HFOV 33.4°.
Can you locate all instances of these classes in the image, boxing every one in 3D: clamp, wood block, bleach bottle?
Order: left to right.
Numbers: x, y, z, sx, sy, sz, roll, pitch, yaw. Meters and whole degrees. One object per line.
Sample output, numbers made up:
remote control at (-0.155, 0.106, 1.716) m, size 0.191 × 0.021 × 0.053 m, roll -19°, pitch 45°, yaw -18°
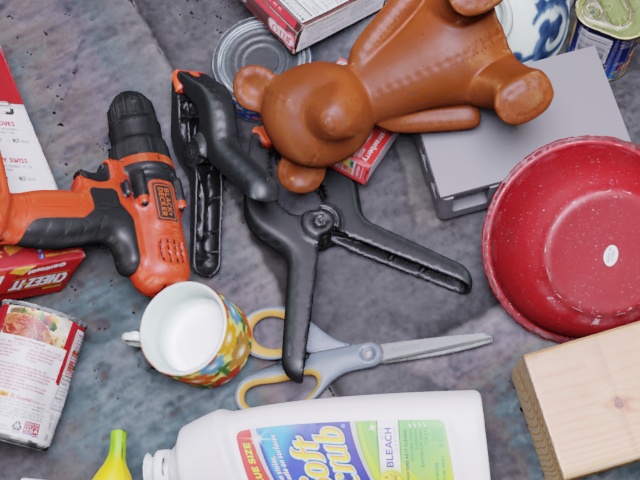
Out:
clamp at (-0.090, -0.059, 0.854) m, size 0.120 × 0.039 × 0.171 m, roll -51°, pitch 47°, yaw 34°
clamp at (-0.005, 0.001, 0.835) m, size 0.164 × 0.036 × 0.210 m, roll -33°, pitch 71°, yaw -20°
bleach bottle at (-0.004, 0.168, 0.778) m, size 0.251 × 0.068 × 0.102 m, roll -6°, pitch 86°, yaw 8°
wood block at (0.252, 0.102, 0.761) m, size 0.206 × 0.090 × 0.091 m, roll -16°, pitch 73°, yaw 0°

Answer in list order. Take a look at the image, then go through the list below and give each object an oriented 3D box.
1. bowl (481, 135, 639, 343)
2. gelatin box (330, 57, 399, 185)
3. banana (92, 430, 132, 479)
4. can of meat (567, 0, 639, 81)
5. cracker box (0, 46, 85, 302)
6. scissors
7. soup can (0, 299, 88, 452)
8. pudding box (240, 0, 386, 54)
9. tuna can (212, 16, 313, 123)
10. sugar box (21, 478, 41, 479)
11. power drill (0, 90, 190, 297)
bowl at (0.203, 0.005, 0.779) m, size 0.162 × 0.055 × 0.162 m, roll 0°, pitch 100°, yaw -2°
gelatin box at (0.026, -0.097, 0.858) m, size 0.073 × 0.030 × 0.089 m, roll 29°, pitch 59°, yaw 9°
banana at (-0.205, 0.217, 0.752) m, size 0.197 × 0.037 × 0.070 m, roll -33°, pitch 51°, yaw -8°
can of meat at (0.239, -0.188, 0.854) m, size 0.057 × 0.084 × 0.102 m, roll 24°, pitch 76°, yaw 11°
cracker box at (-0.301, -0.050, 0.829) m, size 0.163 × 0.072 × 0.214 m, roll -11°, pitch 66°, yaw -39°
scissors at (0.023, 0.075, 0.829) m, size 0.201 × 0.016 × 0.096 m, roll -23°, pitch 72°, yaw -2°
soup can at (-0.225, 0.104, 0.815) m, size 0.068 × 0.068 × 0.102 m, roll 12°, pitch 75°, yaw 9°
pudding box at (-0.008, -0.214, 0.888) m, size 0.113 × 0.039 × 0.090 m, roll -33°, pitch 73°, yaw -30°
tuna can at (-0.047, -0.143, 0.893) m, size 0.086 × 0.034 × 0.086 m, roll -2°, pitch 73°, yaw 5°
sugar box at (-0.184, 0.267, 0.774) m, size 0.093 × 0.048 × 0.176 m, roll 5°, pitch 70°, yaw 7°
power drill at (-0.191, -0.048, 0.814) m, size 0.187 × 0.057 × 0.184 m, roll 6°, pitch 56°, yaw -38°
